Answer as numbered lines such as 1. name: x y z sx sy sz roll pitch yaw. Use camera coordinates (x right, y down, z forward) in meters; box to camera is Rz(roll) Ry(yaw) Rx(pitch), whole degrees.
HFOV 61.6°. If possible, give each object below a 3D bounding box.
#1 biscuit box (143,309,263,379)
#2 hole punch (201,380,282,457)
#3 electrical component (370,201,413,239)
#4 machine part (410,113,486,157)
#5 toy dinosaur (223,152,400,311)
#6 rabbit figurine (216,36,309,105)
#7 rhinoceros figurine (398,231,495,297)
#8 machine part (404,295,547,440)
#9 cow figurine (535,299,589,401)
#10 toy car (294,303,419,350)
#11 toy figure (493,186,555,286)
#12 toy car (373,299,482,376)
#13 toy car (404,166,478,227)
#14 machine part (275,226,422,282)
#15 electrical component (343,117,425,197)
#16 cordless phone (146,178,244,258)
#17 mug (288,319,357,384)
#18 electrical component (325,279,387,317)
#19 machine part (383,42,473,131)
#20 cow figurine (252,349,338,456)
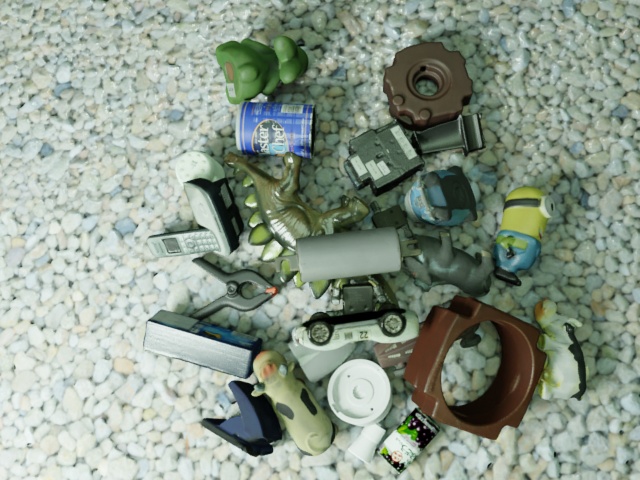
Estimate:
1. biscuit box: -0.208 0.185 0.959 0.203 0.059 0.062 15 107 7
2. hole punch: -0.118 0.300 0.906 0.116 0.142 0.092 26 76 20
3. electrical component: 0.134 -0.038 1.014 0.063 0.021 0.094 -25 76 -2
4. machine part: 0.244 -0.194 1.025 0.139 0.039 0.084 -9 103 3
5. toy dinosaur: -0.002 -0.003 0.979 0.471 0.105 0.198 37 90 5
6. rabbit figurine: -0.095 -0.343 1.034 0.170 0.159 0.121 -22 104 -23
7. rhinoceros figurine: 0.217 0.044 0.970 0.190 0.073 0.112 18 88 6
8. machine part: 0.253 0.206 0.882 0.201 0.087 0.201 24 88 -18
9. cow figurine: 0.416 0.188 0.923 0.098 0.068 0.167 5 81 -1
10. toy car: 0.059 0.142 0.869 0.202 0.073 0.056 -8 96 0
11. toy figure: 0.359 -0.011 0.965 0.089 0.082 0.180 25 83 7
12. toy car: 0.190 0.166 0.932 0.202 0.053 0.089 -18 83 -17
13. toy car: 0.208 -0.067 0.971 0.103 0.161 0.109 -25 82 44
14. machine part: 0.047 0.024 0.895 0.243 0.079 0.079 -7 77 0
15. electrical component: 0.114 -0.152 1.023 0.134 0.058 0.115 -27 75 -2
16. cordless phone: -0.246 -0.036 0.990 0.184 0.089 0.146 -9 120 13
17. mug: 0.003 0.180 0.941 0.107 0.081 0.109 -29 109 -11
18. electrical component: 0.062 0.102 0.920 0.102 0.045 0.078 3 95 -2
19. machine part: 0.210 -0.302 1.050 0.179 0.056 0.179 -1 76 3
20. cow figurine: -0.048 0.272 0.905 0.085 0.127 0.195 -34 80 -7
